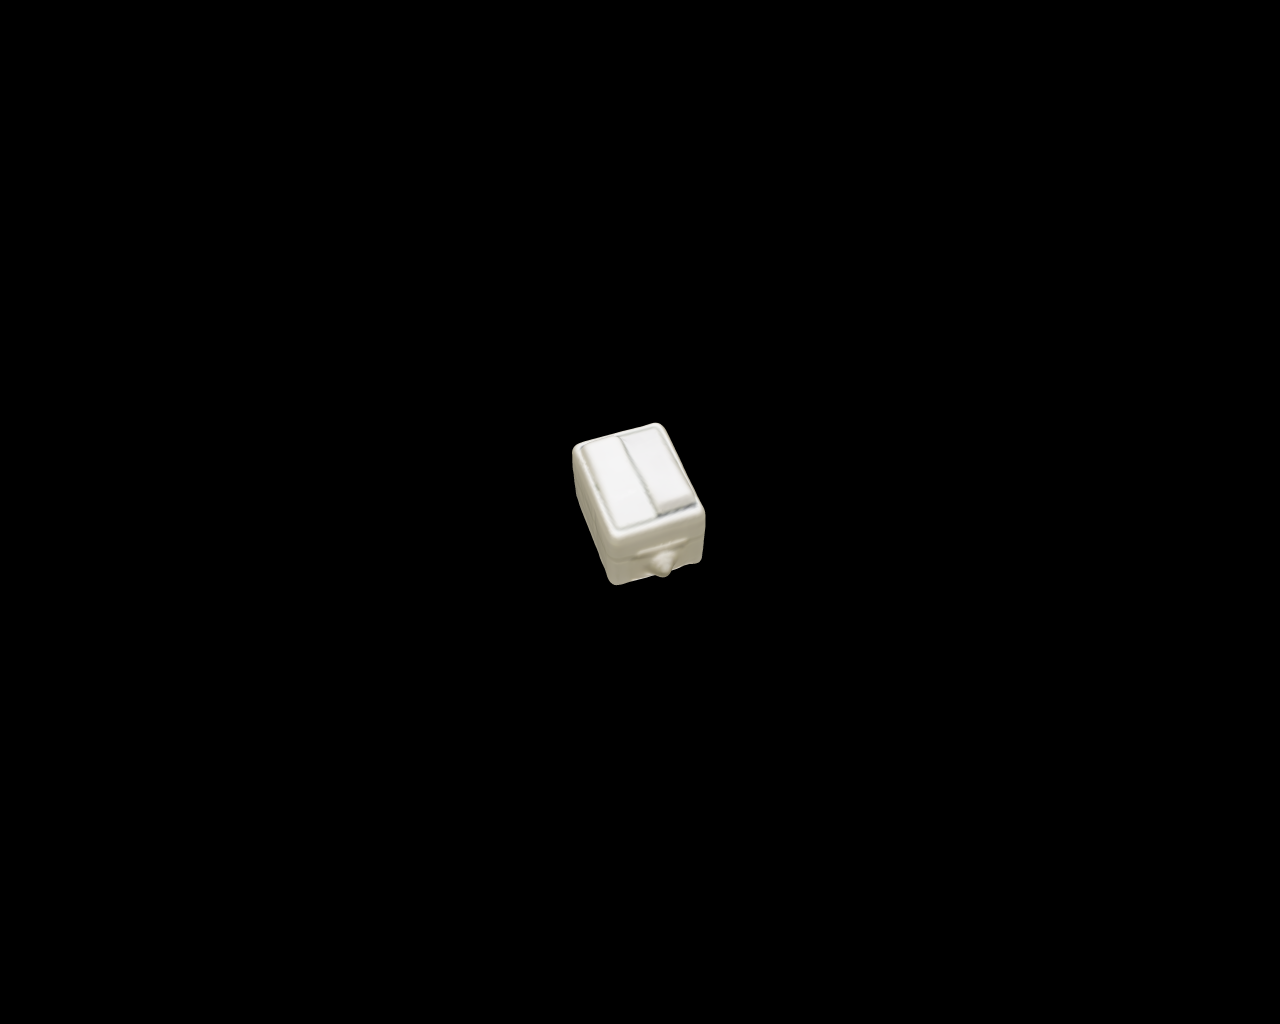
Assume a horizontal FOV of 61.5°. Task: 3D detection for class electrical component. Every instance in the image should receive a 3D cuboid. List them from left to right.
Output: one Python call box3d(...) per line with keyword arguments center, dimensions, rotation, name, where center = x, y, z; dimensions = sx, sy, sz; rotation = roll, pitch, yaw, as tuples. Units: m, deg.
box3d(center=(0.001, -0.003, 0.650), dimensions=(0.062, 0.096, 0.061), rotation=(-15, -36, -11), name="electrical component")
